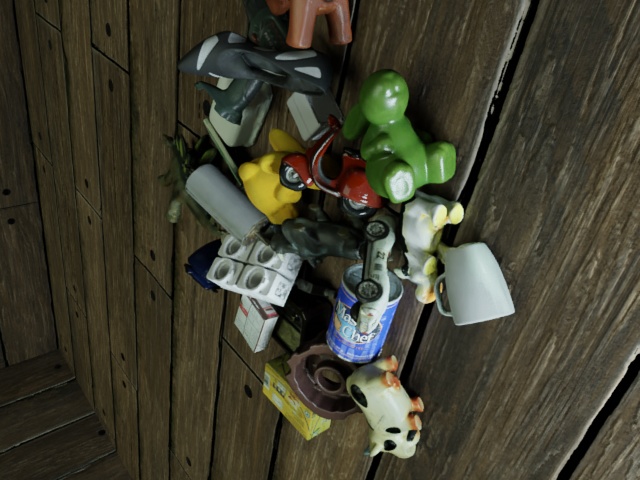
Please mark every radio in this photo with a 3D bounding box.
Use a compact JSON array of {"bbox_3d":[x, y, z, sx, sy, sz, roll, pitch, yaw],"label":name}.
[{"bbox_3d":[-0.077,0.135,1.135,0.230,0.073,0.131,38,131,36],"label":"radio"}]

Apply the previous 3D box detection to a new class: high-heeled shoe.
[{"bbox_3d":[-0.104,-0.263,0.862,0.086,0.249,0.145,71,-173,-61],"label":"high-heeled shoe"}]

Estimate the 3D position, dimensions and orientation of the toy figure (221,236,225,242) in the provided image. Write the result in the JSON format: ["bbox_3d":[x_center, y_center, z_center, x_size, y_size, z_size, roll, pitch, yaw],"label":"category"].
[{"bbox_3d":[-0.191,0.016,1.234,0.064,0.057,0.155,-48,49,10],"label":"toy figure"}]

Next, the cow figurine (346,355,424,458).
[{"bbox_3d":[0.111,0.301,0.931,0.127,0.085,0.194,-21,110,28],"label":"cow figurine"}]

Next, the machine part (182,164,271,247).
[{"bbox_3d":[-0.179,-0.069,1.044,0.243,0.079,0.079,42,135,14],"label":"machine part"}]

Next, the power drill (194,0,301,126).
[{"bbox_3d":[-0.130,-0.328,0.977,0.207,0.086,0.232,-41,76,13],"label":"power drill"}]

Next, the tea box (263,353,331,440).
[{"bbox_3d":[-0.050,0.341,1.186,0.170,0.068,0.098,36,130,36],"label":"tea box"}]

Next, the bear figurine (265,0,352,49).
[{"bbox_3d":[-0.047,-0.386,0.861,0.196,0.120,0.131,29,128,44],"label":"bear figurine"}]

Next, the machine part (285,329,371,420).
[{"bbox_3d":[0.023,0.258,1.022,0.180,0.056,0.179,9,116,19],"label":"machine part"}]

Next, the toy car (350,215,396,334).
[{"bbox_3d":[0.084,0.049,0.827,0.073,0.056,0.202,97,-176,-52],"label":"toy car"}]

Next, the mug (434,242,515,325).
[{"bbox_3d":[0.209,0.060,0.755,0.110,0.081,0.107,-20,78,51],"label":"mug"}]

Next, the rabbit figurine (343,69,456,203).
[{"bbox_3d":[0.105,-0.161,0.765,0.159,0.121,0.170,-135,26,-62],"label":"rabbit figurine"}]

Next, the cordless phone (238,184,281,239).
[{"bbox_3d":[-0.100,-0.024,1.099,0.184,0.089,0.146,45,135,25],"label":"cordless phone"}]

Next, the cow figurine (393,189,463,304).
[{"bbox_3d":[0.150,0.009,0.809,0.098,0.068,0.167,31,124,45],"label":"cow figurine"}]

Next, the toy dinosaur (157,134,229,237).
[{"bbox_3d":[-0.297,-0.128,1.252,0.472,0.105,0.198,56,138,37],"label":"toy dinosaur"}]

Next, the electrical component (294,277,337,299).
[{"bbox_3d":[-0.011,0.093,1.044,0.094,0.063,0.021,20,92,45],"label":"electrical component"}]

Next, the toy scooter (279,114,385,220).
[{"bbox_3d":[0.033,-0.121,0.866,0.184,0.075,0.135,23,102,-2],"label":"toy scooter"}]

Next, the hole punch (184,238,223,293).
[{"bbox_3d":[-0.249,0.058,1.293,0.142,0.116,0.092,36,122,37],"label":"hole punch"}]

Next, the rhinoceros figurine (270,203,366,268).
[{"bbox_3d":[-0.002,-0.003,0.958,0.191,0.073,0.111,1,136,25],"label":"rhinoceros figurine"}]

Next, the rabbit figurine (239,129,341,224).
[{"bbox_3d":[-0.047,-0.124,0.961,0.173,0.122,0.162,-6,141,29],"label":"rabbit figurine"}]
